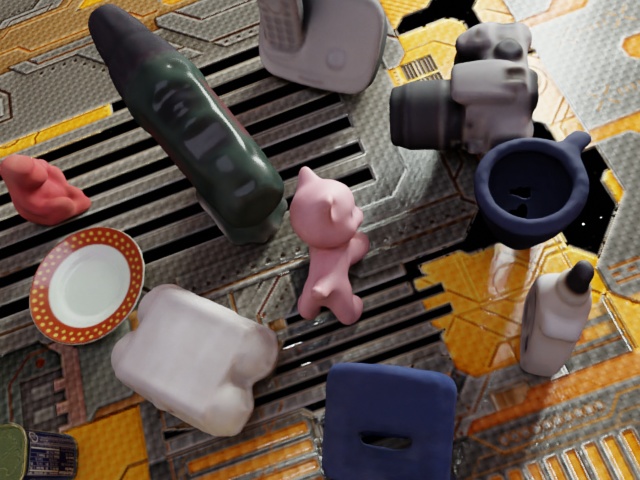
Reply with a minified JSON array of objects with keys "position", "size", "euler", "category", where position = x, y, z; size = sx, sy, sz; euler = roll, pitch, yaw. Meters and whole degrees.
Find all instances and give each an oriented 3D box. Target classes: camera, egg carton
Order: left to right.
[{"position":[-0.116,0.109,0.528],"size":[0.150,0.069,0.107],"euler":[20,73,19],"category":"egg carton"},{"position":[0.139,-0.144,0.566],"size":[0.136,0.101,0.143],"euler":[0,68,12],"category":"camera"}]

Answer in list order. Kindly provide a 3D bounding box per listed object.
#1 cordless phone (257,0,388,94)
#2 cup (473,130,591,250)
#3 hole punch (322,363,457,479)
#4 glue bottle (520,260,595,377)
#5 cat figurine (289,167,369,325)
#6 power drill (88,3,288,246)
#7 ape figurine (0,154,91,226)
[{"position":[-0.008,-0.245,0.592],"size":[0.147,0.185,0.094],"euler":[17,72,18],"category":"cordless phone"},{"position":[0.192,-0.040,0.515],"size":[0.118,0.095,0.091],"euler":[-43,66,-8],"category":"cup"},{"position":[0.058,0.155,0.462],"size":[0.108,0.091,0.101],"euler":[3,68,13],"category":"hole punch"},{"position":[0.182,0.052,0.435],"size":[0.037,0.173,0.078],"euler":[8,69,15],"category":"glue bottle"},{"position":[0.005,0.002,0.522],"size":[0.067,0.118,0.128],"euler":[0,68,12],"category":"cat figurine"},{"position":[-0.107,-0.085,0.532],"size":[0.075,0.209,0.229],"euler":[-40,66,-6],"category":"power drill"},{"position":[-0.309,-0.060,0.626],"size":[0.076,0.092,0.077],"euler":[-16,65,4],"category":"ape figurine"}]
